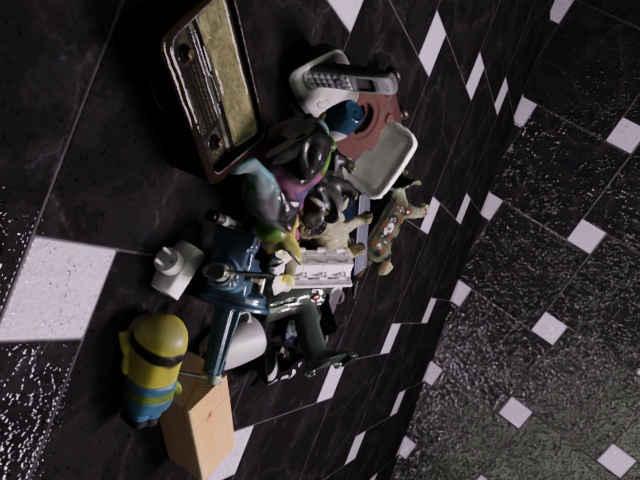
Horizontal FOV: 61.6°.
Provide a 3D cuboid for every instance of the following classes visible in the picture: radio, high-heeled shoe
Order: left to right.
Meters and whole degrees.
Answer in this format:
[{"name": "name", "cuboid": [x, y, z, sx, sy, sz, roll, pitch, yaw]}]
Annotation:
[{"name": "radio", "cuboid": [-0.148, -0.190, 0.670, 0.131, 0.073, 0.229, -53, 151, -30]}, {"name": "high-heeled shoe", "cuboid": [-0.077, 0.236, 1.124, 0.145, 0.086, 0.248, -29, 156, -27]}]

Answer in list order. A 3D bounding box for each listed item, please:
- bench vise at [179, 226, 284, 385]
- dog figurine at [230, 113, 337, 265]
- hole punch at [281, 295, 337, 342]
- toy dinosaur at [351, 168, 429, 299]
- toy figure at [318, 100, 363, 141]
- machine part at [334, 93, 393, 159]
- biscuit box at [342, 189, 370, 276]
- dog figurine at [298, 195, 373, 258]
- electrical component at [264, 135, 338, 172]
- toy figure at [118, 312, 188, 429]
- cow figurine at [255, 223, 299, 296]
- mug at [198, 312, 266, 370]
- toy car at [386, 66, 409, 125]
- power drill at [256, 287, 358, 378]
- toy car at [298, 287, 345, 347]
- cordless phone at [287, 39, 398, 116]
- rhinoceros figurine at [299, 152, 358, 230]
[{"name": "bench vise", "cuboid": [-0.142, 0.108, 0.831, 0.223, 0.129, 0.240, 154, -50, -83]}, {"name": "dog figurine", "cuboid": [-0.048, -0.067, 0.845, 0.109, 0.192, 0.219, -103, 173, -52]}, {"name": "hole punch", "cuboid": [-0.034, 0.165, 1.192, 0.142, 0.092, 0.115, -3, 76, -57]}, {"name": "toy dinosaur", "cuboid": [0.152, -0.029, 1.370, 0.192, 0.131, 0.404, 22, 95, -53]}, {"name": "toy figure", "cuboid": [0.004, -0.186, 0.910, 0.064, 0.154, 0.058, 42, 51, -23]}, {"name": "machine part", "cuboid": [0.071, -0.244, 1.050, 0.179, 0.056, 0.179, -31, 139, -32]}, {"name": "biscuit box", "cuboid": [0.075, -0.024, 1.243, 0.063, 0.059, 0.202, -28, 126, -54]}, {"name": "dog figurine", "cuboid": [-0.004, -0.007, 1.107, 0.190, 0.121, 0.172, -12, 119, -44]}, {"name": "electrical component", "cuboid": [-0.032, -0.134, 0.897, 0.048, 0.119, 0.074, -44, 149, -42]}, {"name": "toy figure", "cuboid": [-0.239, 0.188, 0.776, 0.082, 0.089, 0.180, -19, 125, -67]}, {"name": "cow figurine", "cuboid": [-0.090, 0.025, 0.977, 0.098, 0.068, 0.167, -20, 127, -51]}, {"name": "mug", "cuboid": [-0.157, 0.178, 0.946, 0.107, 0.081, 0.109, -24, 137, -44]}, {"name": "toy car", "cuboid": [0.144, -0.300, 1.195, 0.089, 0.053, 0.202, -48, 153, -6]}, {"name": "power drill", "cuboid": [-0.001, 0.156, 1.072, 0.232, 0.207, 0.086, -11, 160, -32]}, {"name": "toy car", "cuboid": [0.001, 0.183, 1.294, 0.073, 0.056, 0.201, 2, 112, -58]}, {"name": "cordless phone", "cuboid": [0.050, -0.252, 0.888, 0.088, 0.184, 0.146, -67, 155, -14]}, {"name": "rhinoceros figurine", "cuboid": [0.007, -0.095, 0.986, 0.073, 0.112, 0.190, -37, -149, 40]}]
